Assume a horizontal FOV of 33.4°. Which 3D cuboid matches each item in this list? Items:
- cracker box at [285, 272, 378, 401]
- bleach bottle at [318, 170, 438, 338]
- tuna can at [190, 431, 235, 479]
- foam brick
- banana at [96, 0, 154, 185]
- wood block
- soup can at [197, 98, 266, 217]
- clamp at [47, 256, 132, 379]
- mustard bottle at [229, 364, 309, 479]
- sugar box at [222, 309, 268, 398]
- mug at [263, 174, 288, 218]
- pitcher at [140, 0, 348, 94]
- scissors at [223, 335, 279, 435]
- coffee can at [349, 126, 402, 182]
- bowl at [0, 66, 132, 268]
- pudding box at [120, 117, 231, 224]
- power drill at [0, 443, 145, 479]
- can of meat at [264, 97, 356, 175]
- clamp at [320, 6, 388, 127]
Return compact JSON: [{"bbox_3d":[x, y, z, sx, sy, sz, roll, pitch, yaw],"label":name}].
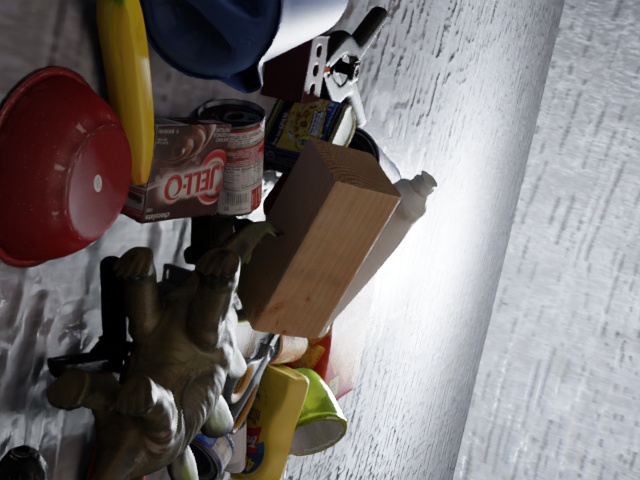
[{"bbox_3d":[0.018,0.126,1.540,0.164,0.072,0.214,-15,118,-68],"label":"cracker box"},{"bbox_3d":[0.056,0.010,1.353,0.251,0.068,0.102,-46,-158,27],"label":"bleach bottle"},{"bbox_3d":[-0.137,0.221,1.145,0.086,0.086,0.033,87,27,-42],"label":"tuna can"},{"bbox_3d":[-0.027,-0.195,1.197,0.053,0.051,0.078,-26,128,-66],"label":"foam brick"},{"bbox_3d":[-0.159,-0.136,0.866,0.198,0.037,0.069,90,2,-46],"label":"banana"},{"bbox_3d":[-0.007,0.002,1.192,0.090,0.091,0.206,12,120,-32],"label":"wood block"},{"bbox_3d":[-0.090,-0.082,1.077,0.068,0.069,0.102,-49,148,-53],"label":"soup can"},{"bbox_3d":[-0.187,0.093,0.980,0.120,0.039,0.171,-64,161,-18],"label":"clamp"},{"bbox_3d":[-0.073,0.255,1.353,0.058,0.096,0.191,15,91,-33],"label":"mustard bottle"},{"bbox_3d":[-0.112,0.129,1.213,0.176,0.048,0.093,5,99,-75],"label":"sugar box"},{"bbox_3d":[-0.022,-0.045,1.294,0.081,0.093,0.117,-55,-170,-34],"label":"mug"},{"bbox_3d":[-0.060,-0.239,0.979,0.149,0.145,0.242,-69,168,22],"label":"pitcher"},{"bbox_3d":[-0.069,0.129,1.240,0.096,0.016,0.201,79,31,-58],"label":"scissors"},{"bbox_3d":[0.046,-0.084,1.412,0.140,0.103,0.103,34,72,-70],"label":"coffee can"},{"bbox_3d":[-0.193,-0.050,0.826,0.162,0.055,0.162,15,90,-71],"label":"bowl"},{"bbox_3d":[-0.133,-0.066,0.981,0.113,0.039,0.090,-10,114,-55],"label":"pudding box"},{"bbox_3d":[-0.227,0.237,0.947,0.187,0.057,0.184,-30,134,-62],"label":"power drill"},{"bbox_3d":[-0.015,-0.120,1.240,0.057,0.084,0.102,71,38,-58],"label":"can of meat"},{"bbox_3d":[0.032,-0.213,1.378,0.209,0.036,0.165,-34,135,-61],"label":"clamp"}]
